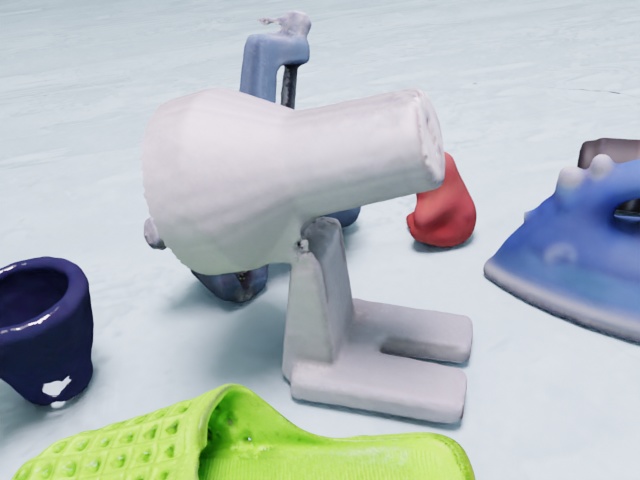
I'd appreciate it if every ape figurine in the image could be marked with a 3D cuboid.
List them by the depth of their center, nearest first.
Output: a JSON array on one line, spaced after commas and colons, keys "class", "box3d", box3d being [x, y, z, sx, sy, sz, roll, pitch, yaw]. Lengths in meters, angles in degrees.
[{"class": "ape figurine", "box3d": [0.110, -0.042, 0.541, 0.076, 0.092, 0.078, 18, 41, 30]}]

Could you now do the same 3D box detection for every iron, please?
[{"class": "iron", "box3d": [0.258, -0.007, 0.426, 0.257, 0.142, 0.119, 9, 37, 20]}]

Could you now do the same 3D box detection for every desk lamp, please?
[{"class": "desk lamp", "box3d": [0.004, 0.001, 0.386, 0.202, 0.214, 0.118, 5, 36, 15]}]

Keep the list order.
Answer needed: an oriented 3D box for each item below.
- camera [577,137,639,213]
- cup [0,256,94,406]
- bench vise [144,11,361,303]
[{"class": "camera", "box3d": [0.324, -0.077, 0.553, 0.136, 0.101, 0.143, 9, 37, 20]}, {"class": "cup", "box3d": [-0.205, 0.081, 0.404, 0.091, 0.095, 0.118, 3, 36, 12]}, {"class": "bench vise", "box3d": [-0.046, -0.064, 0.481, 0.121, 0.220, 0.208, 16, 40, 28]}]
